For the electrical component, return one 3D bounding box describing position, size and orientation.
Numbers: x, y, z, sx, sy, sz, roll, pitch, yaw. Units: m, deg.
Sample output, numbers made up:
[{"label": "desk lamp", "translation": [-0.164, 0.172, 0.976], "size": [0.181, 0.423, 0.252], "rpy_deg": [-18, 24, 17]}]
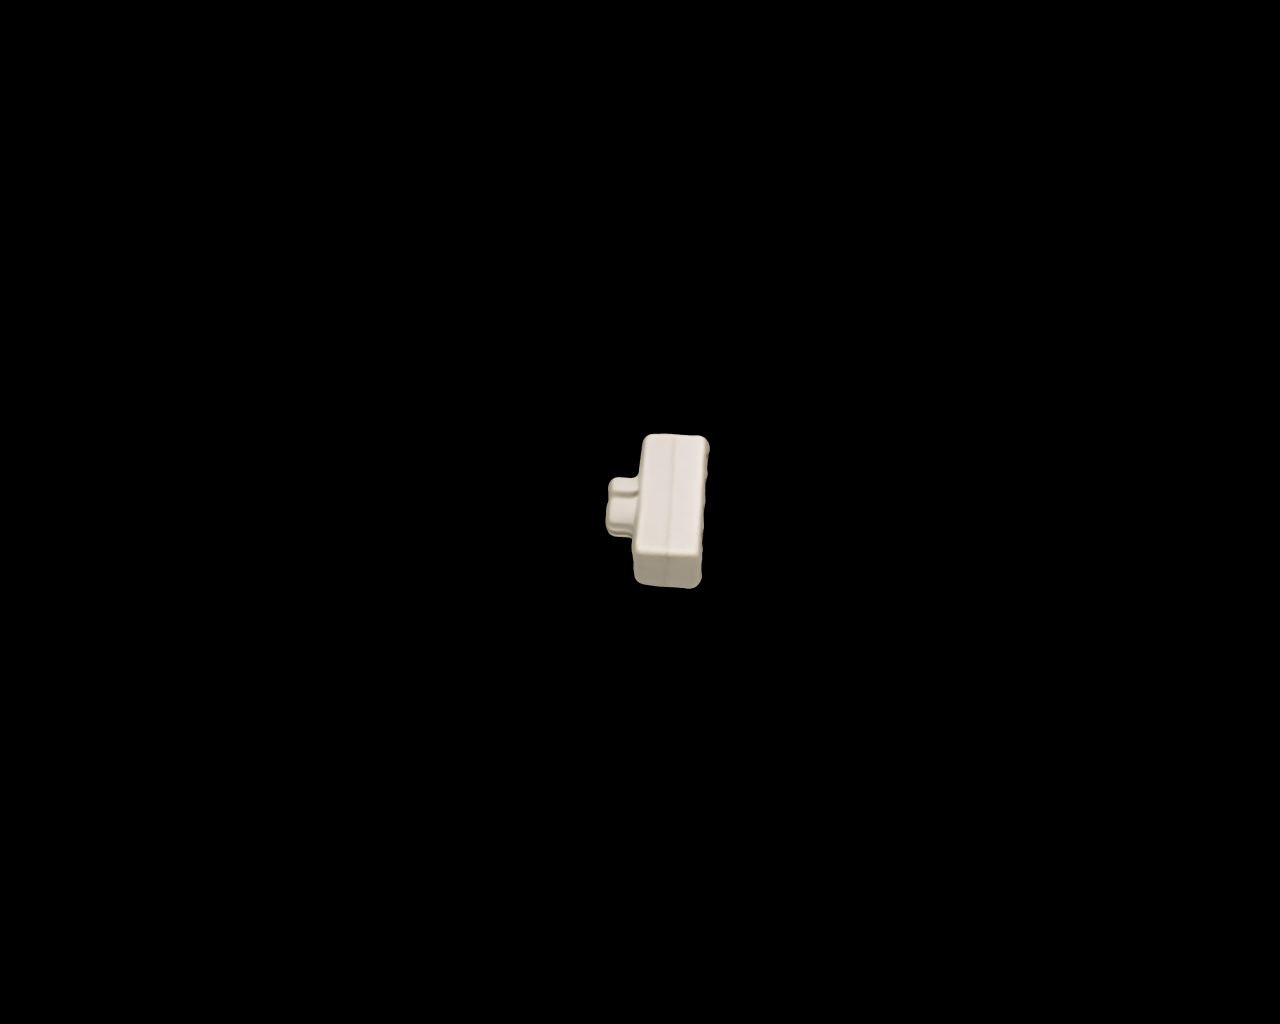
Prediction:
[{"label": "electrical component", "translation": [0.001, -0.003, 0.650], "size": [0.076, 0.083, 0.047], "rpy_deg": [4, -28, 2]}]
